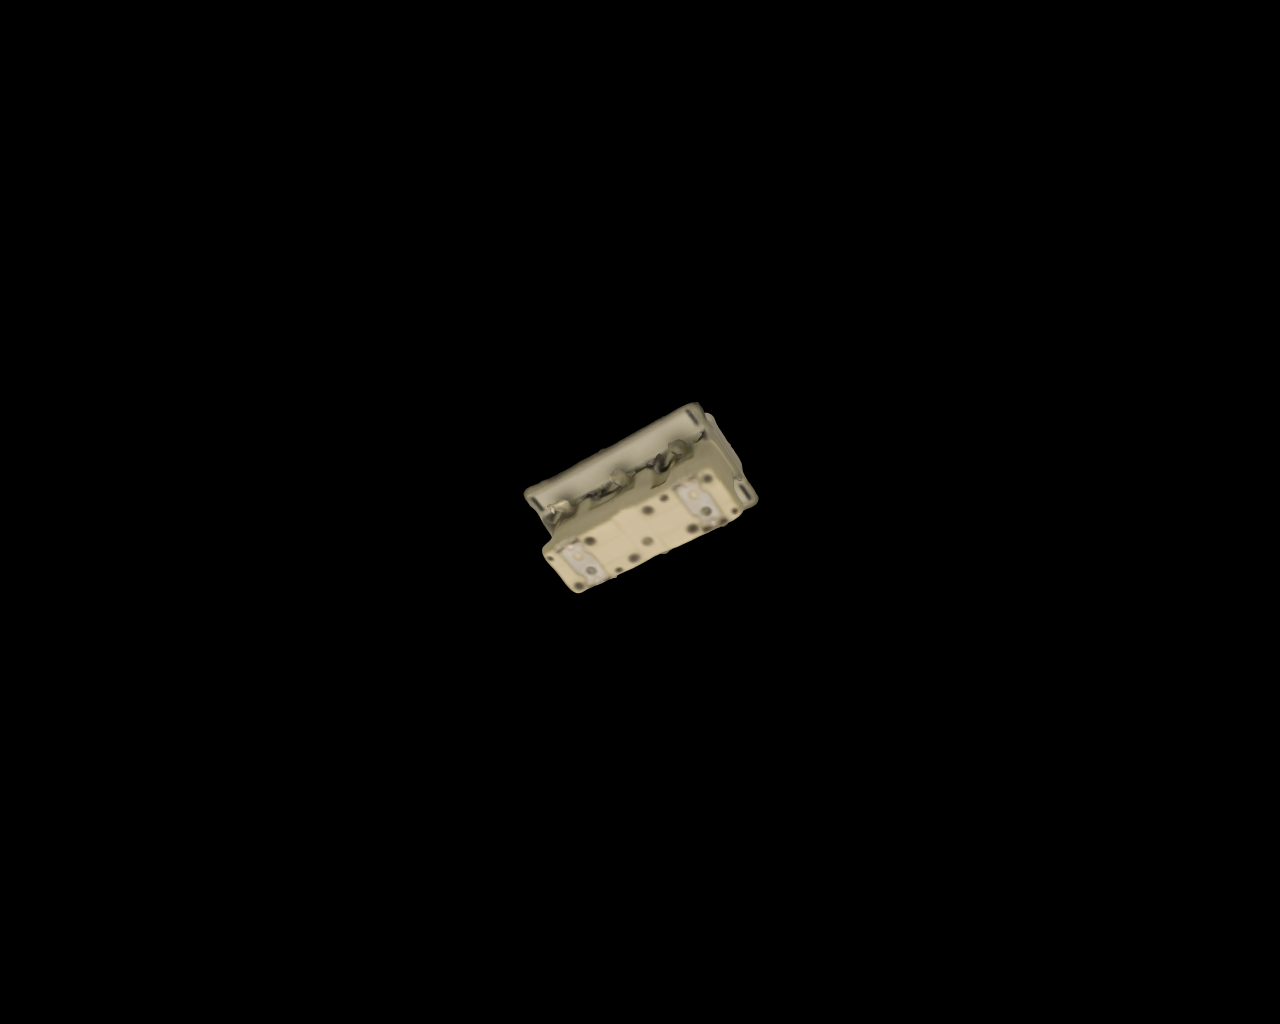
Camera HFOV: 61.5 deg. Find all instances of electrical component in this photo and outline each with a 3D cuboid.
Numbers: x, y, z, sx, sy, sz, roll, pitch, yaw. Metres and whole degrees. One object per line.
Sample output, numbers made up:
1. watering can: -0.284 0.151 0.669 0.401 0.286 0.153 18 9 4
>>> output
1. electrical component: 0.001 -0.003 0.650 0.121 0.078 0.063 -26 30 17
